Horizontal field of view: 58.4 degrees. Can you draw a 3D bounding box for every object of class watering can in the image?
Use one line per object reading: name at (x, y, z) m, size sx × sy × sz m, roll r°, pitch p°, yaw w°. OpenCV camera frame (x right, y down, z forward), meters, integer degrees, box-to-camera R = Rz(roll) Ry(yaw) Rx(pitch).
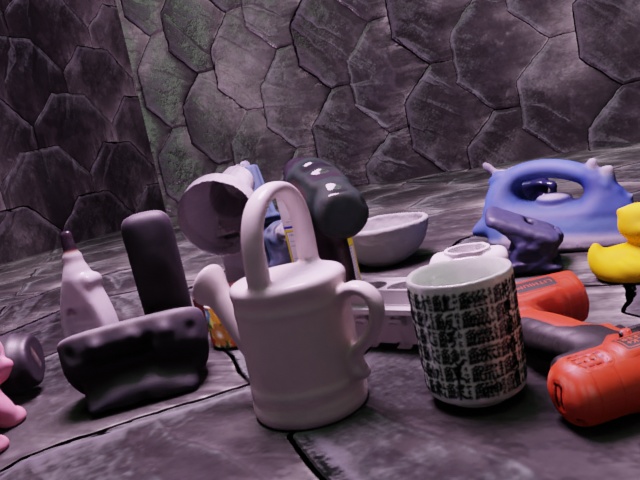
watering can at (-0.032, 0.049, 0.483) m, size 0.172 × 0.194 × 0.101 m, roll -10°, pitch 9°, yaw 10°

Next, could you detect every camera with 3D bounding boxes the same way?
camera at (-0.391, 0.144, 0.633) m, size 0.137 × 0.101 × 0.143 m, roll -12°, pitch 9°, yaw -8°

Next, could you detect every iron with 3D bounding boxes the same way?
iron at (0.361, -0.061, 0.865) m, size 0.257 × 0.141 × 0.119 m, roll -3°, pitch 12°, yaw 42°

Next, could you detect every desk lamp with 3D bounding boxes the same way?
desk lamp at (-0.131, -0.009, 0.913) m, size 0.118 × 0.213 × 0.203 m, roll -10°, pitch 9°, yaw 8°

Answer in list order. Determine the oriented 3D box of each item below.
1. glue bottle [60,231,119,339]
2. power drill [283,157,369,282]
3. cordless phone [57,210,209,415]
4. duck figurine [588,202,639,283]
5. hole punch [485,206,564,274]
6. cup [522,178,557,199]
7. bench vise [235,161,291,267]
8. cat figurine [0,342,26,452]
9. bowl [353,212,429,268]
glue bottle at (-0.309, 0.072, 0.747) m, size 0.078 × 0.173 × 0.037 m, roll -8°, pitch 10°, yaw 21°
power drill at (0.006, 0.002, 0.683) m, size 0.076 × 0.208 × 0.229 m, roll -13°, pitch 9°, yaw -13°
cordless phone at (-0.198, 0.069, 0.590) m, size 0.148 × 0.185 × 0.094 m, roll -14°, pitch 9°, yaw -18°
duck figurine at (0.362, 0.000, 0.656) m, size 0.104 × 0.086 × 0.078 m, roll -7°, pitch 10°, yaw 24°
hole punch at (0.278, -0.006, 0.783) m, size 0.101 × 0.091 × 0.109 m, roll -8°, pitch 9°, yaw 19°
cup at (0.370, -0.061, 1.006) m, size 0.092 × 0.095 × 0.117 m, roll -16°, pitch 10°, yaw -29°
bench vise at (-0.095, -0.048, 1.095) m, size 0.122 × 0.220 × 0.206 m, roll -19°, pitch 12°, yaw -40°
cat figurine at (-0.339, 0.137, 0.554) m, size 0.067 × 0.118 × 0.127 m, roll -14°, pitch 9°, yaw -15°
bowl at (0.109, 0.004, 0.985) m, size 0.167 × 0.075 × 0.167 m, roll -11°, pitch 9°, yaw 2°
